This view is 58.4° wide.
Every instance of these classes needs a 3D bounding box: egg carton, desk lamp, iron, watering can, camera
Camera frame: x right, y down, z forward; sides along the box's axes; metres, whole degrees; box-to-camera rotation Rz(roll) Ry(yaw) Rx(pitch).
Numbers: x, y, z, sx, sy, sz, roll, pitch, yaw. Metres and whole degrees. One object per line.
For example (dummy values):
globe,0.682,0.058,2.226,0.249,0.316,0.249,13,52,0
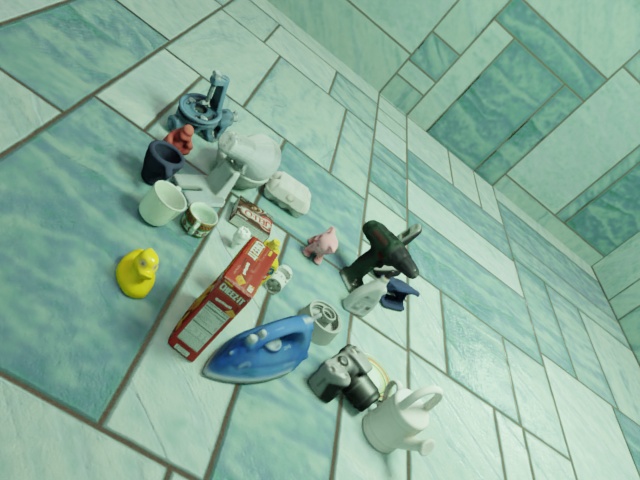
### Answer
egg carton,-0.094,-0.137,1.693,0.151,0.069,0.107,33,31,-18
desk lamp,-0.225,-0.184,1.443,0.204,0.213,0.117,-5,55,-54
iron,-0.105,0.207,1.157,0.259,0.141,0.118,-6,55,-54
watering can,0.194,0.383,1.246,0.101,0.193,0.172,-3,53,-53
camera,0.071,0.314,1.278,0.136,0.100,0.143,51,30,13

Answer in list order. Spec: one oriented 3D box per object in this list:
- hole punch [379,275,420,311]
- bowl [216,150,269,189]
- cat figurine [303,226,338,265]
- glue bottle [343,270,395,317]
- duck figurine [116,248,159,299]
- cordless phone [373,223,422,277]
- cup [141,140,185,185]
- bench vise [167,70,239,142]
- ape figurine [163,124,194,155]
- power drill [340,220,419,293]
hole punch,0.226,0.144,1.703,0.109,0.091,0.101,17,39,-39
bowl,-0.227,-0.198,1.602,0.168,0.074,0.167,31,31,-21
cat figurine,0.015,0.006,1.593,0.067,0.117,0.128,38,29,-10
glue bottle,0.141,0.136,1.524,0.078,0.173,0.037,27,33,-27
duck figurine,-0.346,0.051,1.118,0.078,0.086,0.104,21,36,-35
cordless phone,0.244,0.031,1.777,0.094,0.184,0.147,33,31,-18
cup,-0.378,-0.165,1.351,0.092,0.094,0.117,18,38,-37
bench vise,-0.303,-0.383,1.601,0.121,0.219,0.208,46,29,6
ape figurine,-0.364,-0.265,1.502,0.078,0.092,0.076,28,32,-26
power drill,0.158,0.067,1.599,0.076,0.208,0.229,11,42,-44
